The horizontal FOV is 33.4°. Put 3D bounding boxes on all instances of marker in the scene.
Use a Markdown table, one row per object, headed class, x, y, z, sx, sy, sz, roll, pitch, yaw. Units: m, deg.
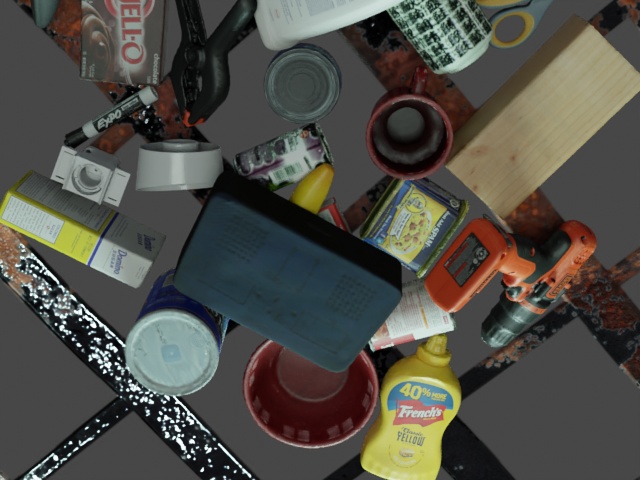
| class | x | y | z | sx | sy | sz | roll | pitch | yaw |
| --- | --- | --- | --- | --- | --- | --- | --- | --- | --- |
| marker | -0.237 | -0.137 | 1.202 | 0.121 | 0.020 | 0.020 | -29 | 106 | 11 |

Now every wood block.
| class | x | y | z | sx | sy | sz | roll | pitch | yaw |
| --- | --- | --- | --- | --- | --- | --- | --- | --- | --- |
| wood block | 0.236 | -0.133 | 1.147 | 0.090 | 0.091 | 0.206 | 41 | 105 | -11 |

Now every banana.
| class | x | y | z | sx | sy | sz | roll | pitch | yaw |
| --- | --- | --- | --- | --- | --- | --- | --- | --- | --- |
| banana | -0.016 | 0.007 | 1.200 | 0.069 | 0.037 | 0.198 | -2 | 113 | 0 |

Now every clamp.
| class | x | y | z | sx | sy | sz | roll | pitch | yaw |
| --- | --- | --- | --- | --- | --- | --- | --- | --- | --- |
| clamp | -0.131 | -0.210 | 1.152 | 0.120 | 0.039 | 0.172 | 42 | 125 | 32 |

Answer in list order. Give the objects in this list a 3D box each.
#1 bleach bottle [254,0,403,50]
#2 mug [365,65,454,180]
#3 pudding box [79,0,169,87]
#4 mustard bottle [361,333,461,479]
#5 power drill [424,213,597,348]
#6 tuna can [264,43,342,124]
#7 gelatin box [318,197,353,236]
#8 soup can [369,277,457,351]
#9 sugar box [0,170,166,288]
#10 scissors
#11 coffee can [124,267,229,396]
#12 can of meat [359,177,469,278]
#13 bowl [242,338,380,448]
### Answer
| class | x | y | z | sx | sy | sz | roll | pitch | yaw |
| --- | --- | --- | --- | --- | --- | --- | --- | --- | --- |
| bleach bottle | 0.047 | -0.265 | 1.066 | 0.251 | 0.068 | 0.102 | -7 | 105 | 33 |
| mug | 0.097 | -0.132 | 1.157 | 0.093 | 0.081 | 0.117 | 8 | 109 | -1 |
| pudding box | -0.212 | -0.227 | 1.159 | 0.090 | 0.039 | 0.113 | 6 | 109 | 0 |
| mustard bottle | 0.117 | 0.198 | 1.283 | 0.096 | 0.058 | 0.192 | 14 | 109 | -2 |
| power drill | 0.201 | 0.046 | 1.180 | 0.187 | 0.057 | 0.185 | 7 | 125 | -47 |
| tuna can | -0.019 | -0.172 | 1.173 | 0.086 | 0.033 | 0.086 | 1 | 108 | 3 |
| gelatin box | -0.008 | 0.002 | 1.235 | 0.089 | 0.030 | 0.073 | -23 | 108 | 12 |
| soup can | 0.102 | 0.084 | 1.239 | 0.102 | 0.068 | 0.068 | -15 | 108 | 7 |
| sugar box | -0.267 | -0.013 | 1.207 | 0.176 | 0.093 | 0.048 | 29 | 108 | -7 |
| scissors | 0.258 | -0.255 | 1.144 | 0.202 | 0.016 | 0.096 | -1 | 111 | 3 |
| coffee can | -0.158 | 0.101 | 1.216 | 0.103 | 0.140 | 0.103 | 1 | 109 | 2 |
| can of meat | 0.105 | -0.022 | 1.209 | 0.084 | 0.057 | 0.102 | 32 | 107 | -6 |
| bowl | -0.010 | 0.166 | 1.278 | 0.162 | 0.055 | 0.162 | 1 | 109 | 2 |
